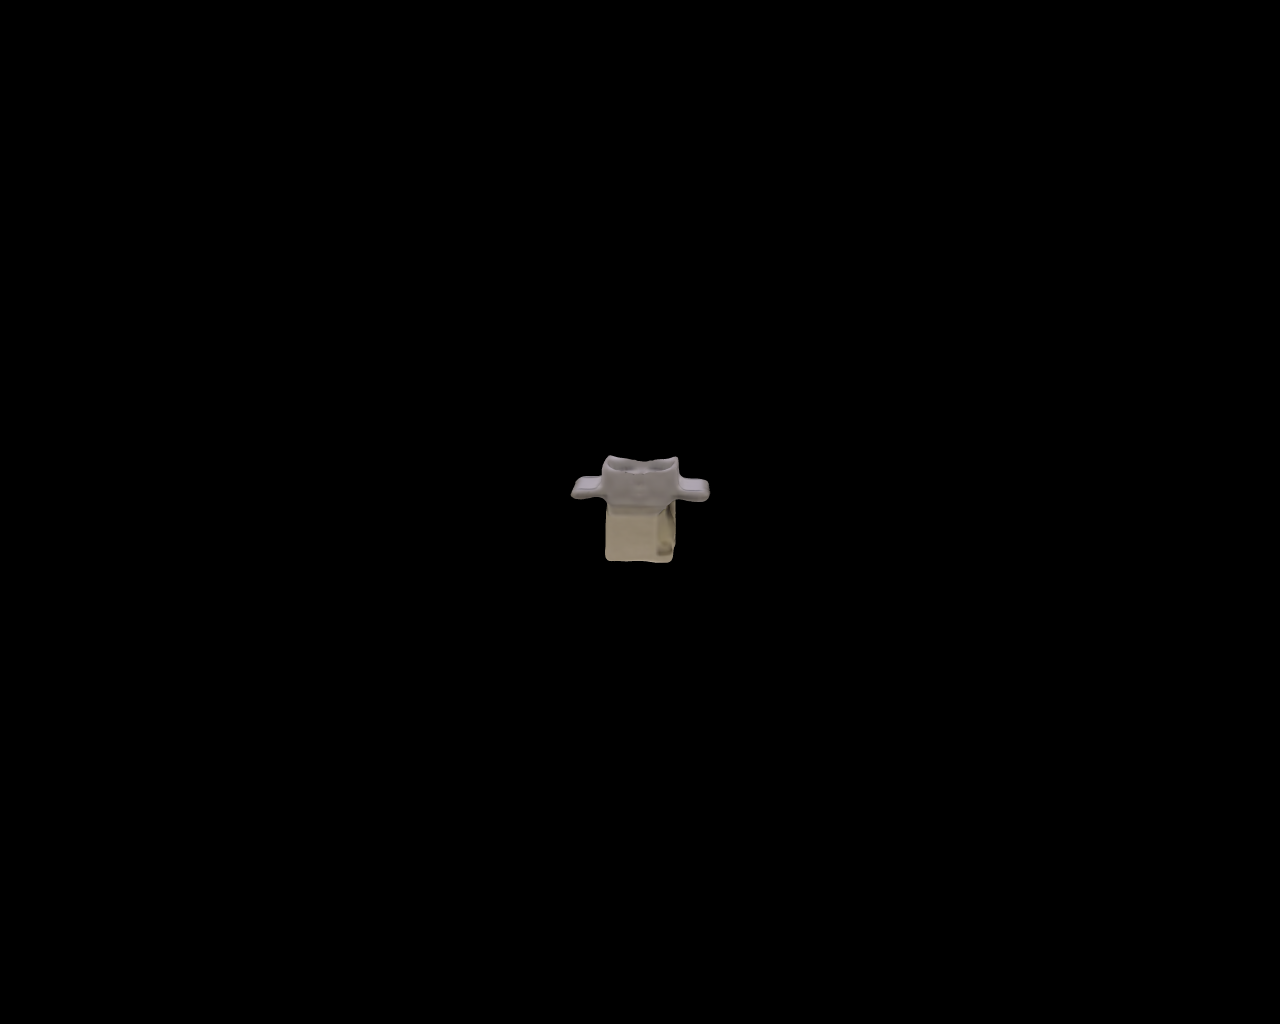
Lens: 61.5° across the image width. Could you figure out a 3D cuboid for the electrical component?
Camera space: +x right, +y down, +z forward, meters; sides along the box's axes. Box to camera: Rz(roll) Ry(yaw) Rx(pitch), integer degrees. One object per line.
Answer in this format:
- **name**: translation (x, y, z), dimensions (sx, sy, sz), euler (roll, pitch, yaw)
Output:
- **electrical component**: translation (0.001, -0.003, 0.650), dimensions (0.081, 0.063, 0.042), euler (1, 16, 5)
